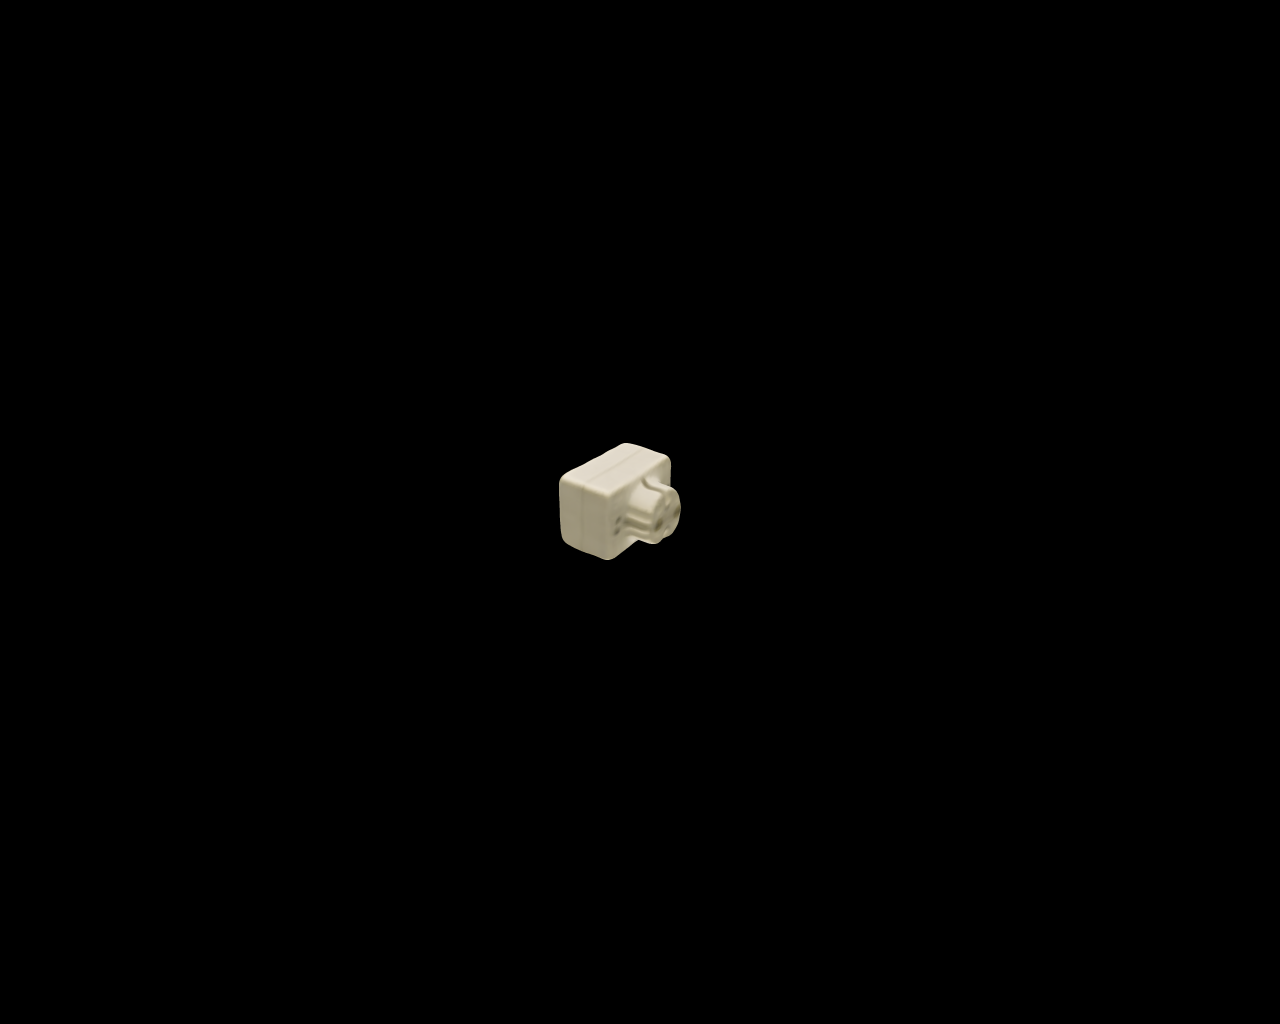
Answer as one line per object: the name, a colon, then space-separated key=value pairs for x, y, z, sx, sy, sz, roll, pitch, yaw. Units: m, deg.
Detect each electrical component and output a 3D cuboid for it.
electrical component: x=0.001 y=-0.003 z=0.650 sx=0.077 sy=0.047 sz=0.066 roll=20 pitch=35 yaw=31
